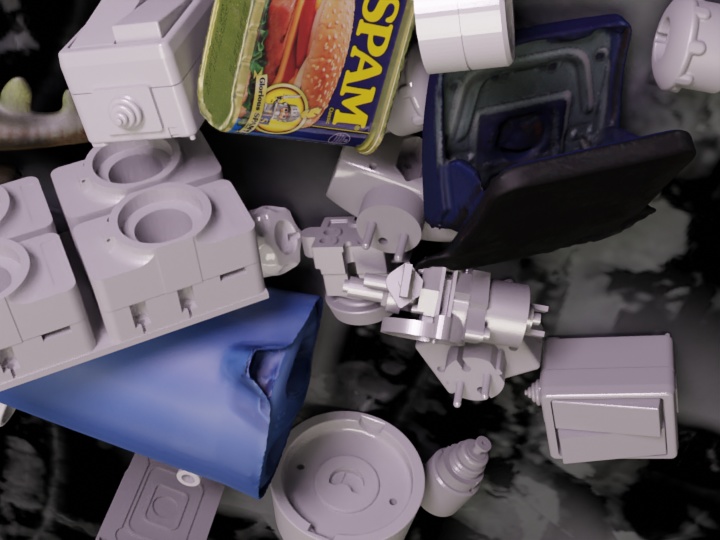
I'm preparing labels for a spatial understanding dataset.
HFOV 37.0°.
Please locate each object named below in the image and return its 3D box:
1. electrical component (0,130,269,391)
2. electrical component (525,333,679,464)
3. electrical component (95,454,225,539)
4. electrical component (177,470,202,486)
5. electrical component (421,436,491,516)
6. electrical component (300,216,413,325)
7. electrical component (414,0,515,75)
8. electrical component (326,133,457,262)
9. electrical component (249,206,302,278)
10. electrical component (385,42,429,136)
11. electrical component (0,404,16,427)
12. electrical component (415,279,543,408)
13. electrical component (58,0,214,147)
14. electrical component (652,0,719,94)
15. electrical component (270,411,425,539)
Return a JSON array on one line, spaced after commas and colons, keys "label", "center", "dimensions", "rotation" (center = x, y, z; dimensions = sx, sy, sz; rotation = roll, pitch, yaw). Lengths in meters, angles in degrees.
[{"label": "electrical component", "center": [-0.159, -0.009, 0.592], "dimensions": [0.186, 0.105, 0.060], "rotation": [-19, 135, -15]}, {"label": "electrical component", "center": [0.153, 0.084, 0.686], "dimensions": [0.096, 0.061, 0.061], "rotation": [-3, 129, 16]}, {"label": "electrical component", "center": [-0.156, 0.196, 0.824], "dimensions": [0.078, 0.113, 0.057], "rotation": [23, 129, -6]}, {"label": "electrical component", "center": [-0.117, 0.129, 0.790], "dimensions": [0.048, 0.062, 0.048], "rotation": [7, 132, 8]}, {"label": "electrical component", "center": [0.069, 0.145, 0.772], "dimensions": [0.040, 0.040, 0.078], "rotation": [27, 131, -9]}, {"label": "electrical component", "center": [0.000, 0.000, 0.662], "dimensions": [0.066, 0.048, 0.055], "rotation": [-1, 122, 14]}, {"label": "electrical component", "center": [0.027, -0.157, 0.479], "dimensions": [0.074, 0.052, 0.138], "rotation": [-3, 95, 13]}, {"label": "electrical component", "center": [0.020, -0.036, 0.602], "dimensions": [0.077, 0.079, 0.043], "rotation": [20, 138, -4]}, {"label": "electrical component", "center": [-0.070, -0.015, 0.667], "dimensions": [0.062, 0.043, 0.043], "rotation": [-12, 127, 34]}, {"label": "electrical component", "center": [0.018, -0.093, 0.579], "dimensions": [0.062, 0.048, 0.048], "rotation": [-12, 127, 33]}, {"label": "electrical component", "center": [-0.289, 0.084, 0.809], "dimensions": [0.065, 0.044, 0.044], "rotation": [26, 131, -3]}, {"label": "electrical component", "center": [0.073, 0.055, 0.669], "dimensions": [0.066, 0.076, 0.047], "rotation": [-20, 123, 28]}, {"label": "electrical component", "center": [-0.111, -0.108, 0.560], "dimensions": [0.062, 0.096, 0.061], "rotation": [-2, 126, 16]}, {"label": "electrical component", "center": [0.178, -0.107, 0.526], "dimensions": [0.062, 0.048, 0.048], "rotation": [10, 132, -3]}, {"label": "electrical component", "center": [-0.011, 0.162, 0.766], "dimensions": [0.108, 0.108, 0.060], "rotation": [11, 138, 4]}]
